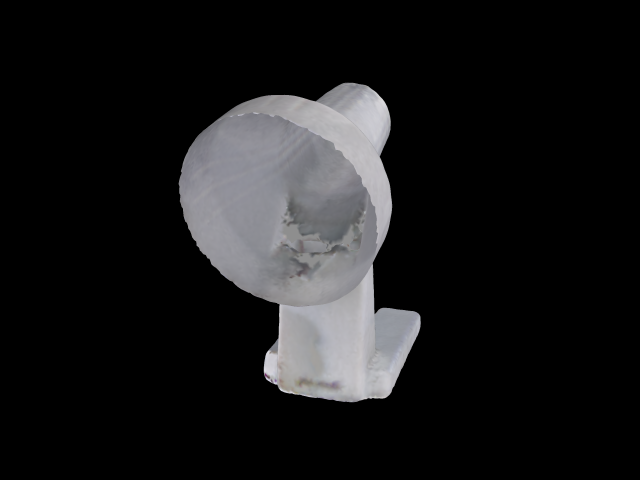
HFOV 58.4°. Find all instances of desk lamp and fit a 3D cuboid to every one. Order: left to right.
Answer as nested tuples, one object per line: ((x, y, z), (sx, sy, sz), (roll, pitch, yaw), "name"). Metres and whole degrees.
((0.004, 0.001, 0.400), (0.117, 0.214, 0.204), (6, 17, 19), "desk lamp")
